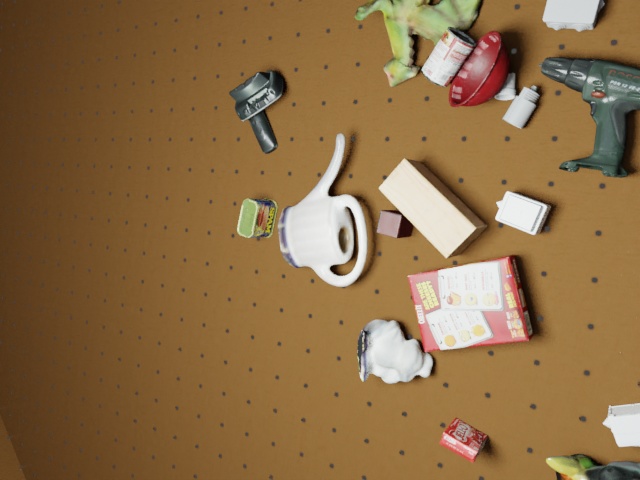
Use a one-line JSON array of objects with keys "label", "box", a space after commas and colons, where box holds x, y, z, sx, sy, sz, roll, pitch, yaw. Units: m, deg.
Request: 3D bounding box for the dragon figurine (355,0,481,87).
[{"label": "dragon figurine", "box": [0.228, -0.529, 1.102, 0.244, 0.123, 0.405, 31, 108, 9]}]

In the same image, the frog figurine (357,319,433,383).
[{"label": "frog figurine", "box": [0.164, 0.246, 1.135, 0.159, 0.122, 0.138, 2, 82, -5]}]

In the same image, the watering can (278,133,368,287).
[{"label": "watering can", "box": [0.004, -0.061, 1.211, 0.223, 0.104, 0.349, -10, 86, 31]}]
